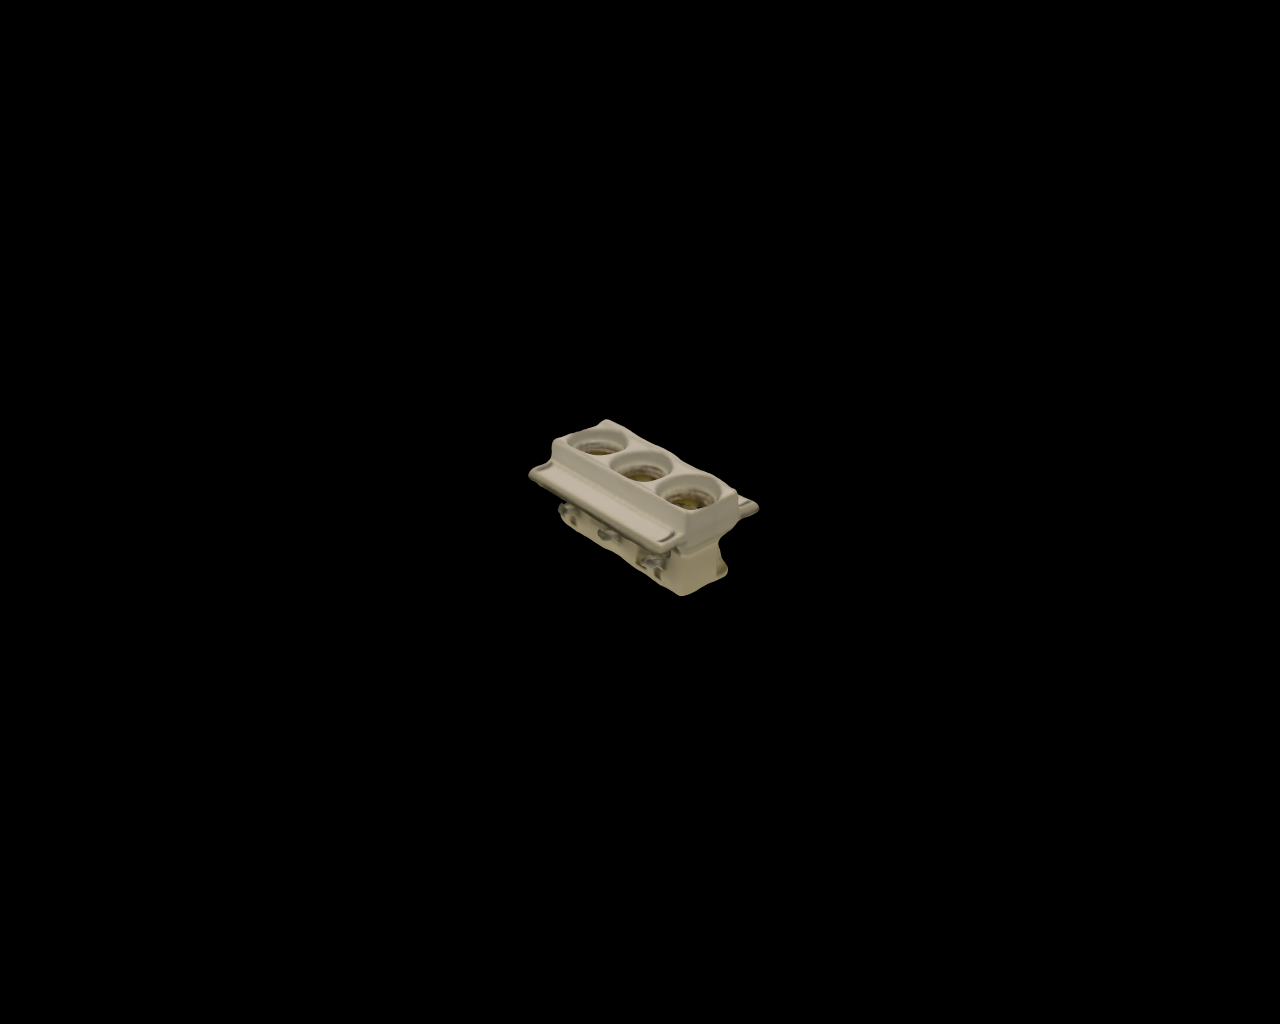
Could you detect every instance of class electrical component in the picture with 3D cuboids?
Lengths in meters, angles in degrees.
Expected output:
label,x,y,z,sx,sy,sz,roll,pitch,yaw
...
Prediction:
label,x,y,z,sx,sy,sz,roll,pitch,yaw
electrical component,0.001,-0.003,0.650,0.079,0.063,0.121,-24,39,-34
